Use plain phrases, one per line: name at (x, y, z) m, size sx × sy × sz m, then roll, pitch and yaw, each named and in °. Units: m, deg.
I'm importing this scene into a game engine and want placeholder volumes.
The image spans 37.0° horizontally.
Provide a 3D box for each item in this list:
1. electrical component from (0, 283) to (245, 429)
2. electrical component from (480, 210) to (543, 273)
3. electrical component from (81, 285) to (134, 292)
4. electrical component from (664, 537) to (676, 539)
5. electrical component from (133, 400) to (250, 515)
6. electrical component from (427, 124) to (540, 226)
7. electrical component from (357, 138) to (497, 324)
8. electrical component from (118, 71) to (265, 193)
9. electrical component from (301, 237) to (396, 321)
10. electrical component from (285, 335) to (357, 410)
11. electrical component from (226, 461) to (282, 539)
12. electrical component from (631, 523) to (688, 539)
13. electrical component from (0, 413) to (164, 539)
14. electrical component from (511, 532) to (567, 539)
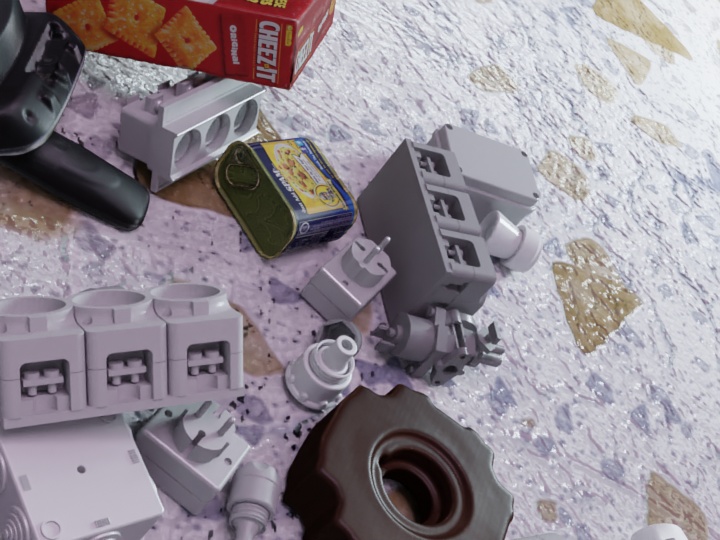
electrical component at (-0.159, 0.048, 0.686) m, size 0.150 × 0.061 × 0.089 m, roll -5°, pitch 13°, yaw -27°
electrical component at (0.146, -0.027, 1.058) m, size 0.055 × 0.045 × 0.045 m, roll 27°, pitch 42°, yaw -16°
electrical component at (-0.170, 0.032, 0.762) m, size 0.062 × 0.043 × 0.043 m, roll -8°, pitch 60°, yaw -43°
electrical component at (0.208, 0.254, 0.825) m, size 0.061 × 0.096 × 0.061 m, roll 57°, pitch 33°, yaw -26°
electrical component at (-0.107, 0.111, 0.712) m, size 0.066 × 0.076 × 0.047 m, roll 39°, pitch 40°, yaw -2°
electrical component at (0.118, -0.091, 1.084) m, size 0.113 × 0.057 × 0.078 m, roll 16°, pitch 46°, yaw -27°
electrical component at (0.060, -0.028, 0.957) m, size 0.062 × 0.089 × 0.150 m, roll 10°, pitch 49°, yaw -31°
electrical component at (-0.143, -0.127, 0.908) m, size 0.063 × 0.078 × 0.121 m, roll 27°, pitch 37°, yaw 18°
electrical component at (0.000, 0.000, 0.895) m, size 0.047 × 0.076 × 0.066 m, roll 43°, pitch 40°, yaw 3°
electrical component at (-0.025, 0.074, 0.821) m, size 0.048 × 0.062 × 0.048 m, roll 21°, pitch 44°, yaw -22°
electrical component at (-0.074, 0.162, 0.726) m, size 0.035 × 0.035 × 0.061 m, roll 26°, pitch 44°, yaw -17°
electrical component at (0.269, 0.259, 0.895) m, size 0.079 × 0.043 × 0.077 m, roll 18°, pitch 45°, yaw -25°
electrical component at (-0.179, 0.133, 0.660) m, size 0.100 × 0.048 × 0.099 m, roll -8°, pitch 60°, yaw -42°
electrical component at (0.129, 0.227, 0.808) m, size 0.047 × 0.055 × 0.055 m, roll 3°, pitch 52°, yaw -31°
